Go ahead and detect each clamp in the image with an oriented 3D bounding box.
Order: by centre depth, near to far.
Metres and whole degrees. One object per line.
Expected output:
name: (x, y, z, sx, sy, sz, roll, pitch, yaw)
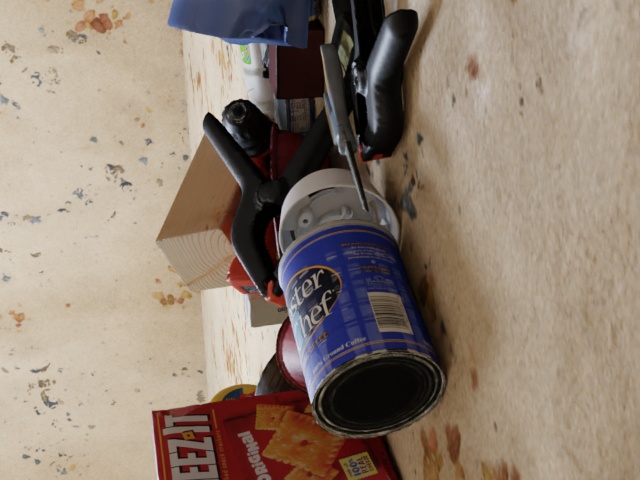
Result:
clamp: (0.042, -0.140, 0.830, 0.171, 0.039, 0.120, 97, 167, -49)
clamp: (-0.047, -0.043, 0.984, 0.036, 0.165, 0.210, 28, -117, -56)

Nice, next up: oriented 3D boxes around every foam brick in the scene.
foam brick: (-0.026, -0.195, 1.130, 0.053, 0.051, 0.078, -111, 18, -58)

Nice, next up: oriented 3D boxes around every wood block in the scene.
wood block: (-0.108, -0.047, 1.275, 0.090, 0.091, 0.206, 60, -148, -37)

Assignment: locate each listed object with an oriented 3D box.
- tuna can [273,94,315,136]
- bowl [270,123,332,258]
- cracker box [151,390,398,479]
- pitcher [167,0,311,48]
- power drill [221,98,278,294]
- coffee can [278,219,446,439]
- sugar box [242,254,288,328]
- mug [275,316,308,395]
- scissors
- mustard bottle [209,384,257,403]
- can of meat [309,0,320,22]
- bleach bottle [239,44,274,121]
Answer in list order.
tuna can: (-0.030, -0.151, 1.223, 0.086, 0.033, 0.086, 174, 90, -79)
bowl: (-0.014, -0.040, 1.085, 0.162, 0.055, 0.162, -3, -90, -87)
cracker box: (-0.045, 0.218, 1.002, 0.164, 0.213, 0.072, -112, 18, -57)
pitcher: (-0.064, -0.304, 0.987, 0.144, 0.149, 0.243, -29, -49, -70)
power drill: (-0.068, -0.042, 1.135, 0.184, 0.057, 0.187, 54, -145, -75)
coffee can: (0.030, 0.067, 0.831, 0.140, 0.102, 0.103, -106, 15, -44)
sugar box: (-0.053, 0.035, 1.283, 0.176, 0.093, 0.048, -115, 21, -60)
mug: (0.017, 0.112, 0.980, 0.117, 0.093, 0.082, 68, 165, -3)
scissors: (0.018, -0.099, 0.855, 0.202, 0.016, 0.096, -106, 7, -69)
mustard bottle: (-0.069, 0.205, 1.185, 0.058, 0.191, 0.096, 100, 161, -56)
can of meat: (-0.033, -0.283, 1.109, 0.102, 0.057, 0.084, -111, 17, -54)
bleach bottle: (-0.076, -0.266, 1.337, 0.103, 0.068, 0.251, 179, 83, -79)
